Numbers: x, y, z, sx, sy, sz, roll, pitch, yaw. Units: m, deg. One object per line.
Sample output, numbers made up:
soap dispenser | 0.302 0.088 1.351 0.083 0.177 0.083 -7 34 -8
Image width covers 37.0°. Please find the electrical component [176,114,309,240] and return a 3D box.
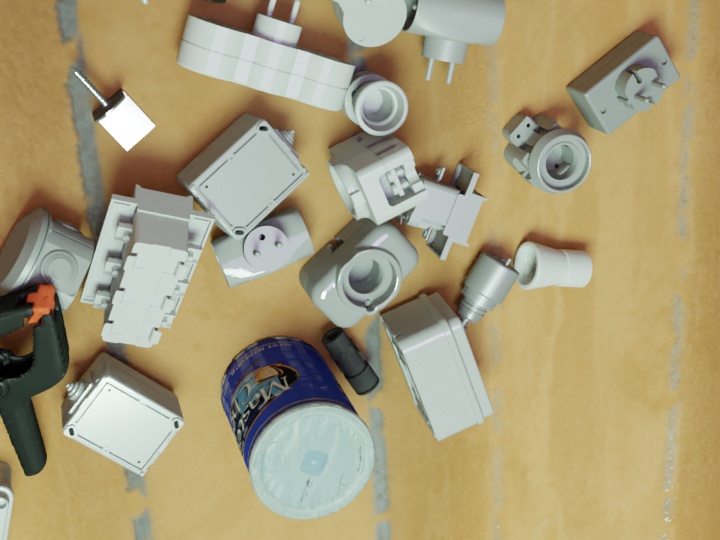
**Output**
electrical component | -0.092 -0.081 0.869 0.096 0.061 0.061 -44 116 -7

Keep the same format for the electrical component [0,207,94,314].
electrical component | -0.248 -0.004 0.835 0.051 0.080 0.080 28 99 -29

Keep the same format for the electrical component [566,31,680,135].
electrical component | 0.238 -0.159 0.933 0.083 0.075 0.047 -39 115 -1

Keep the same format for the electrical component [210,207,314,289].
electrical component | -0.079 -0.018 0.884 0.077 0.079 0.043 -23 96 -9

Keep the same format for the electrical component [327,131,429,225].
electrical component | 0.010 -0.077 0.883 0.056 0.089 0.050 -27 115 -7

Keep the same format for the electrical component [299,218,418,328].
electrical component | 0.000 0.000 0.925 0.095 0.059 0.053 -43 116 1

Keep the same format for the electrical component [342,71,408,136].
electrical component | 0.010 -0.137 0.881 0.045 0.055 0.045 -6 111 -15

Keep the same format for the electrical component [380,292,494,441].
electrical component | 0.069 0.085 0.968 0.057 0.078 0.113 -24 114 -5

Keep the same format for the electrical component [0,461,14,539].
electrical component | -0.337 0.221 0.900 0.078 0.057 0.113 8 107 -20

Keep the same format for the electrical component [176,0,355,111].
electrical component | -0.068 -0.178 0.843 0.138 0.052 0.073 13 104 -21

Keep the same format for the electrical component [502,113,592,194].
electrical component | 0.167 -0.100 0.943 0.078 0.057 0.058 41 94 -26

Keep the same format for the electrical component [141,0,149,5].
electrical component | -0.175 -0.234 0.793 0.077 0.044 0.079 -39 116 -1

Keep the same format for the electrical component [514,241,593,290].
electrical component | 0.181 -0.002 0.993 0.065 0.044 0.044 4 108 -24

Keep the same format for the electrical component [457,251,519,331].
electrical component | 0.112 0.020 0.978 0.040 0.040 0.078 27 99 -24

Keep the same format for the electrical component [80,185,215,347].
electrical component | -0.169 0.001 0.842 0.079 0.063 0.121 11 135 -20

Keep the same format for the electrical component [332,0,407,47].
electrical component | -0.007 -0.225 0.813 0.052 0.073 0.138 -30 132 6

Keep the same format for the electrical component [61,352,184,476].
electrical component | -0.205 0.115 0.901 0.096 0.061 0.061 36 96 -25

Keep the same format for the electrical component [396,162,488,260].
electrical component | 0.069 -0.055 0.937 0.064 0.042 0.081 16 103 -18

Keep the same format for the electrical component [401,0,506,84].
electrical component | 0.072 -0.194 0.886 0.077 0.044 0.079 5 108 -19
